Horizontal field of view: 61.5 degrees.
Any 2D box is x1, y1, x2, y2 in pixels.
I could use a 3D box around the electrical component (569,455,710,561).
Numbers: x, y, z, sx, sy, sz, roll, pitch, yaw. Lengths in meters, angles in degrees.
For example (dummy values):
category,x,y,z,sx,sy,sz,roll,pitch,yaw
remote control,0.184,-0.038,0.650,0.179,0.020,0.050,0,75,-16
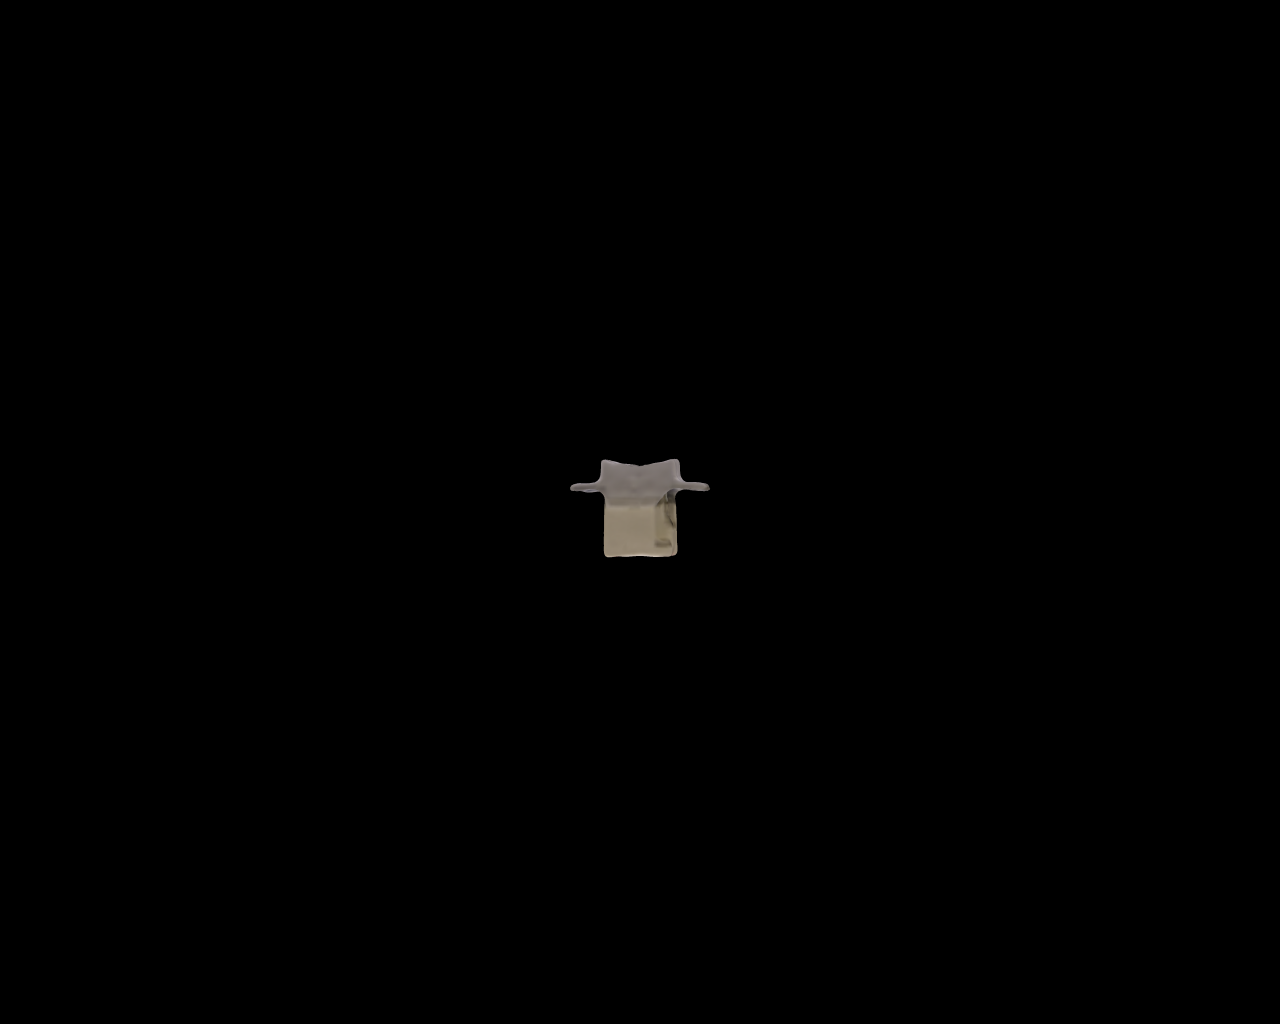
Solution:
category,x,y,z,sx,sy,sz,roll,pitch,yaw
electrical component,0.001,-0.003,0.650,0.081,0.063,0.042,0,0,9
